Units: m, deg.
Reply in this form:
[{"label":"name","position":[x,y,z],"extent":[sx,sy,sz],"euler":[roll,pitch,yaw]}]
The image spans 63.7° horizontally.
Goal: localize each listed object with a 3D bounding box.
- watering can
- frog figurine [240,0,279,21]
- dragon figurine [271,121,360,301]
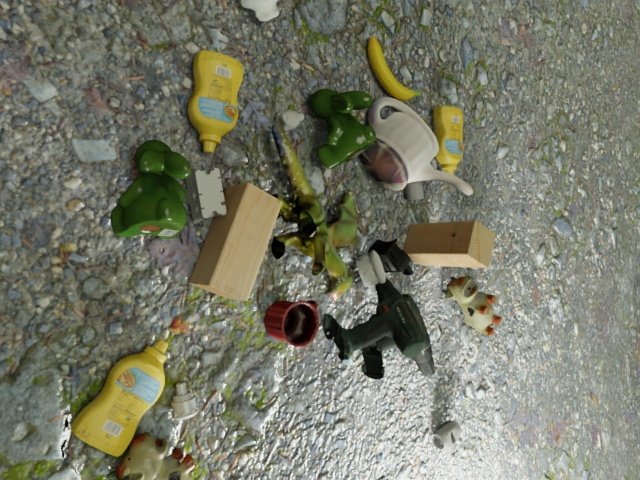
[{"label":"watering can","position":[0.233,-0.202,1.288],"extent":[0.347,0.102,0.228],"euler":[49,58,-3]},{"label":"frog figurine","position":[-0.138,-0.528,1.042],"extent":[0.137,0.124,0.158],"euler":[-6,102,-5]},{"label":"dragon figurine","position":[0.003,-0.058,1.145],"extent":[0.244,0.122,0.409],"euler":[-12,97,-55]}]
